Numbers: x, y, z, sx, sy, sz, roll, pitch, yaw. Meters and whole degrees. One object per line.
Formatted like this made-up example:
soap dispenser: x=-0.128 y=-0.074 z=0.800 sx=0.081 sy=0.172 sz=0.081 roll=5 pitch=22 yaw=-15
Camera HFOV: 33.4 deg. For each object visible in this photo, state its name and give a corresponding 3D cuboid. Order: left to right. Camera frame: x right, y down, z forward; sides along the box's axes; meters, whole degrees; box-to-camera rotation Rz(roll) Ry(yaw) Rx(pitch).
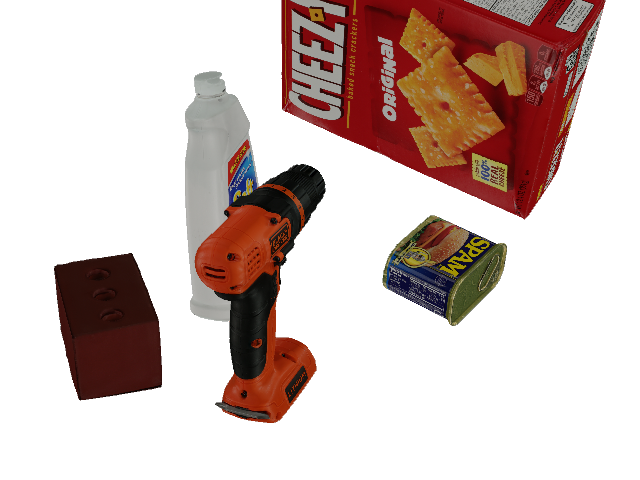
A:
foam brick: x=-0.133 y=0.053 z=0.666 sx=0.053 sy=0.051 sz=0.078 roll=-9 pitch=35 yaw=-19
bleach bottle: x=-0.105 y=-0.049 z=1.115 sx=0.068 sy=0.251 sz=0.102 roll=8 pitch=27 yaw=27
power drill: x=-0.042 y=0.044 z=0.906 sx=0.057 sy=0.188 sz=0.184 roll=9 pitch=29 yaw=24
cracker box: x=0.075 y=-0.127 z=0.758 sx=0.214 sy=0.072 sz=0.164 roll=26 pitch=-36 yaw=18
can of meat: x=0.123 y=0.027 z=1.065 sx=0.084 sy=0.057 sz=0.101 roll=26 pitch=45 yaw=29
